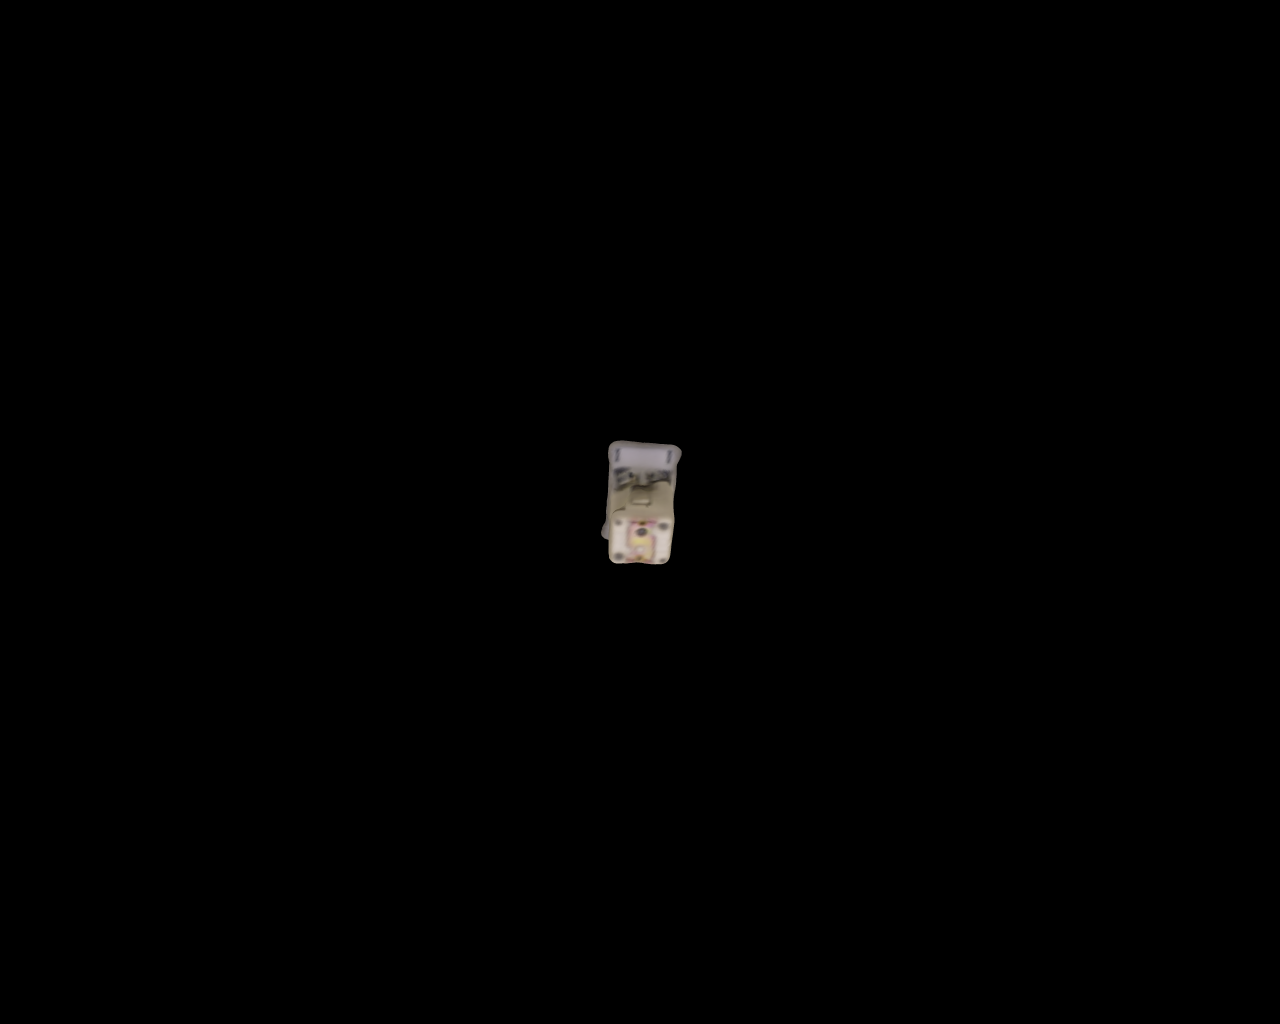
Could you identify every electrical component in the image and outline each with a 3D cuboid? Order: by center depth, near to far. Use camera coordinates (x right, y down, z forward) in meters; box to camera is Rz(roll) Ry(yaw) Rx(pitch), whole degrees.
[{"bbox_3d":[0.001,-0.003,0.650,0.042,0.080,0.064,2,43,-2],"label":"electrical component"}]
